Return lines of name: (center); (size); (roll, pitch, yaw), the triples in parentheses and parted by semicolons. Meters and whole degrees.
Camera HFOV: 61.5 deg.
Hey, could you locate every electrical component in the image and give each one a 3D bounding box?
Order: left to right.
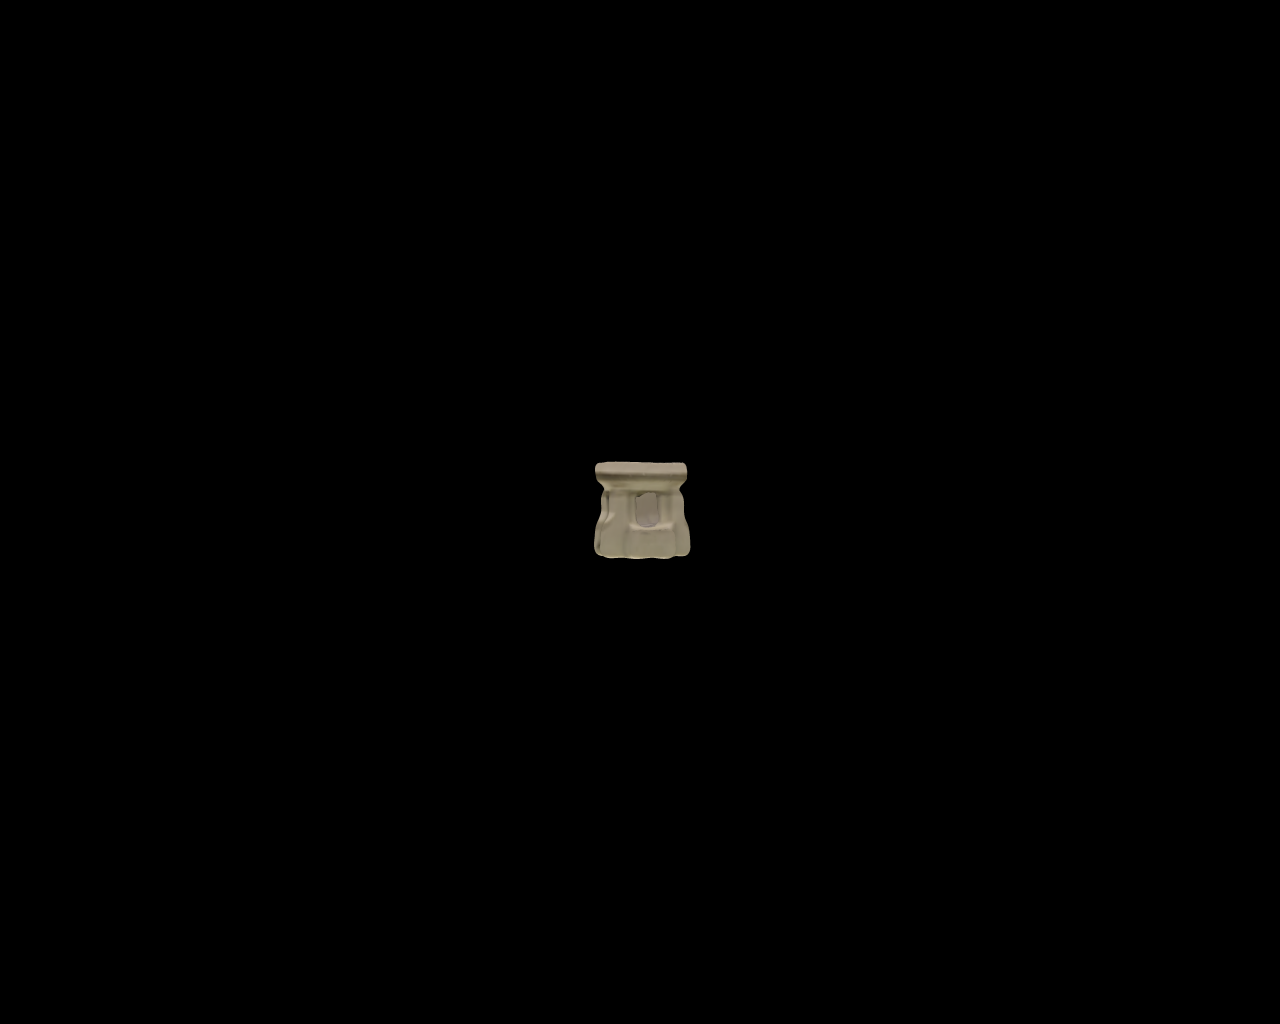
electrical component: (0.001, -0.003, 0.650); (0.058, 0.057, 0.078); (0, 3, -11)
